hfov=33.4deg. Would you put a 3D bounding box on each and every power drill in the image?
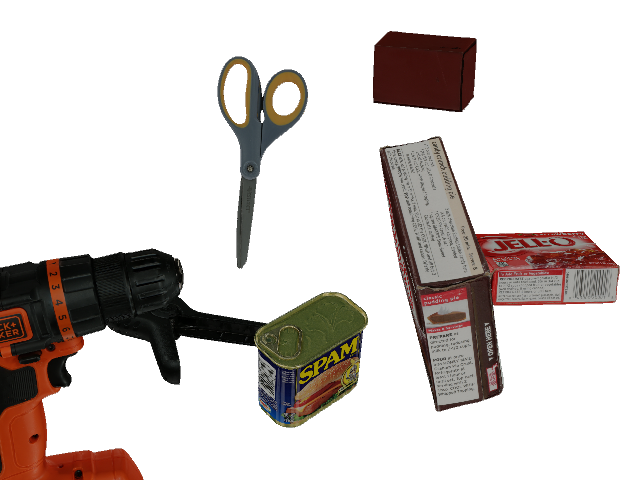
[{"bbox_3d":[-0.170,0.099,0.706,0.184,0.188,0.057,-11,25,-7],"label":"power drill"}]

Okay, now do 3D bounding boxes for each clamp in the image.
[{"bbox_3d":[-0.165,0.091,1.119,0.210,0.036,0.164,18,20,28],"label":"clamp"}]

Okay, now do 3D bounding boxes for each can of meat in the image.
[{"bbox_3d":[-0.009,0.107,0.952,0.101,0.084,0.057,-28,49,-32],"label":"can of meat"}]

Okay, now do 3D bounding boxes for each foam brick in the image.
[{"bbox_3d":[0.087,-0.142,0.895,0.078,0.051,0.053,9,26,18],"label":"foam brick"}]

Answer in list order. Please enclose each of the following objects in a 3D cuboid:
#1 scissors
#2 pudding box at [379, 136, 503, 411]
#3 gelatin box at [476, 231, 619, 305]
[{"bbox_3d":[-0.050,-0.080,1.033,0.096,0.202,0.016,-10,3,-5],"label":"scissors"},{"bbox_3d":[0.061,0.015,0.548,0.039,0.090,0.113,-14,41,1],"label":"pudding box"},{"bbox_3d":[0.151,0.018,0.739,0.089,0.030,0.073,-1,19,-5],"label":"gelatin box"}]
